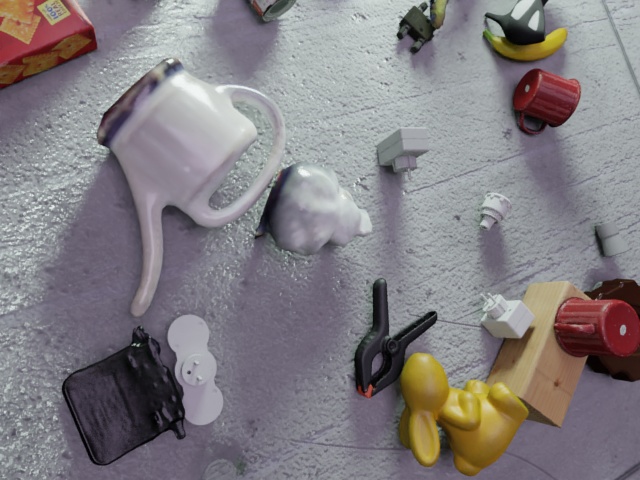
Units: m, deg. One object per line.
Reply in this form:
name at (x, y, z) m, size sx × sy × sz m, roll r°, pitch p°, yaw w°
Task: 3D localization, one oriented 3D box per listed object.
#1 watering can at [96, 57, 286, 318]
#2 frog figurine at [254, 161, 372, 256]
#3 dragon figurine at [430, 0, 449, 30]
watering can at (-0.194, -0.093, 0.678) m, size 0.223 × 0.103 × 0.352 m, roll 39°, pitch 69°, yaw -8°
frog figurine at (0.002, -0.037, 0.733) m, size 0.159 × 0.120 × 0.140 m, roll 19°, pitch 55°, yaw -4°
dragon figurine at (0.310, -0.555, 0.964) m, size 0.242 × 0.122 × 0.412 m, roll 9°, pitch 85°, yaw -27°
